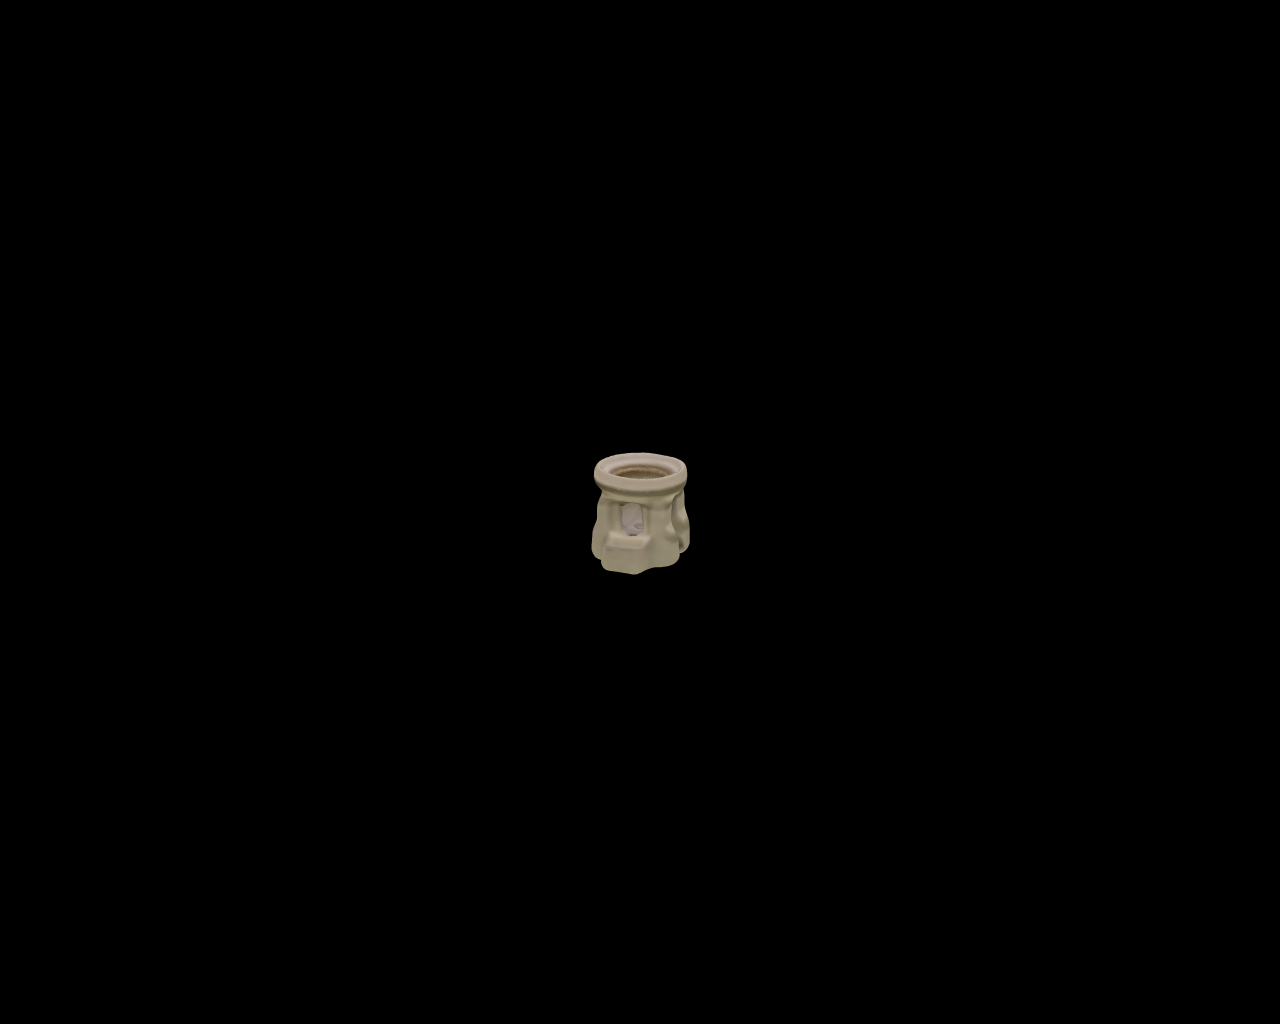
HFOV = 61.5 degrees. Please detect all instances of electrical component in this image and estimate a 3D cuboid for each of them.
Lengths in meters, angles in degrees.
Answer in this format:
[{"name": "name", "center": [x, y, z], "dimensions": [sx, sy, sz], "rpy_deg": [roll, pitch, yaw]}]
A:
[{"name": "electrical component", "center": [0.001, -0.003, 0.650], "dimensions": [0.058, 0.056, 0.078], "rpy_deg": [7, 22, 18]}]
